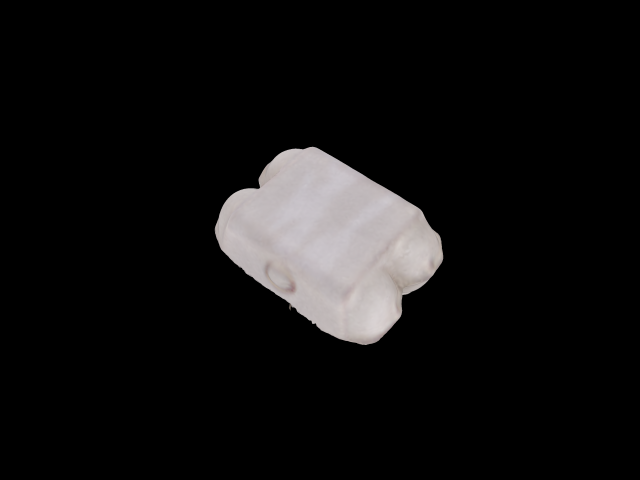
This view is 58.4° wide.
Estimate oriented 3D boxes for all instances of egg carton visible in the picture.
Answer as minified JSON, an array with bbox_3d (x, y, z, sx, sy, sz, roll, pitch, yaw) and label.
[{"bbox_3d":[0.004,0.001,0.400,0.150,0.069,0.107,33,61,21],"label":"egg carton"}]
